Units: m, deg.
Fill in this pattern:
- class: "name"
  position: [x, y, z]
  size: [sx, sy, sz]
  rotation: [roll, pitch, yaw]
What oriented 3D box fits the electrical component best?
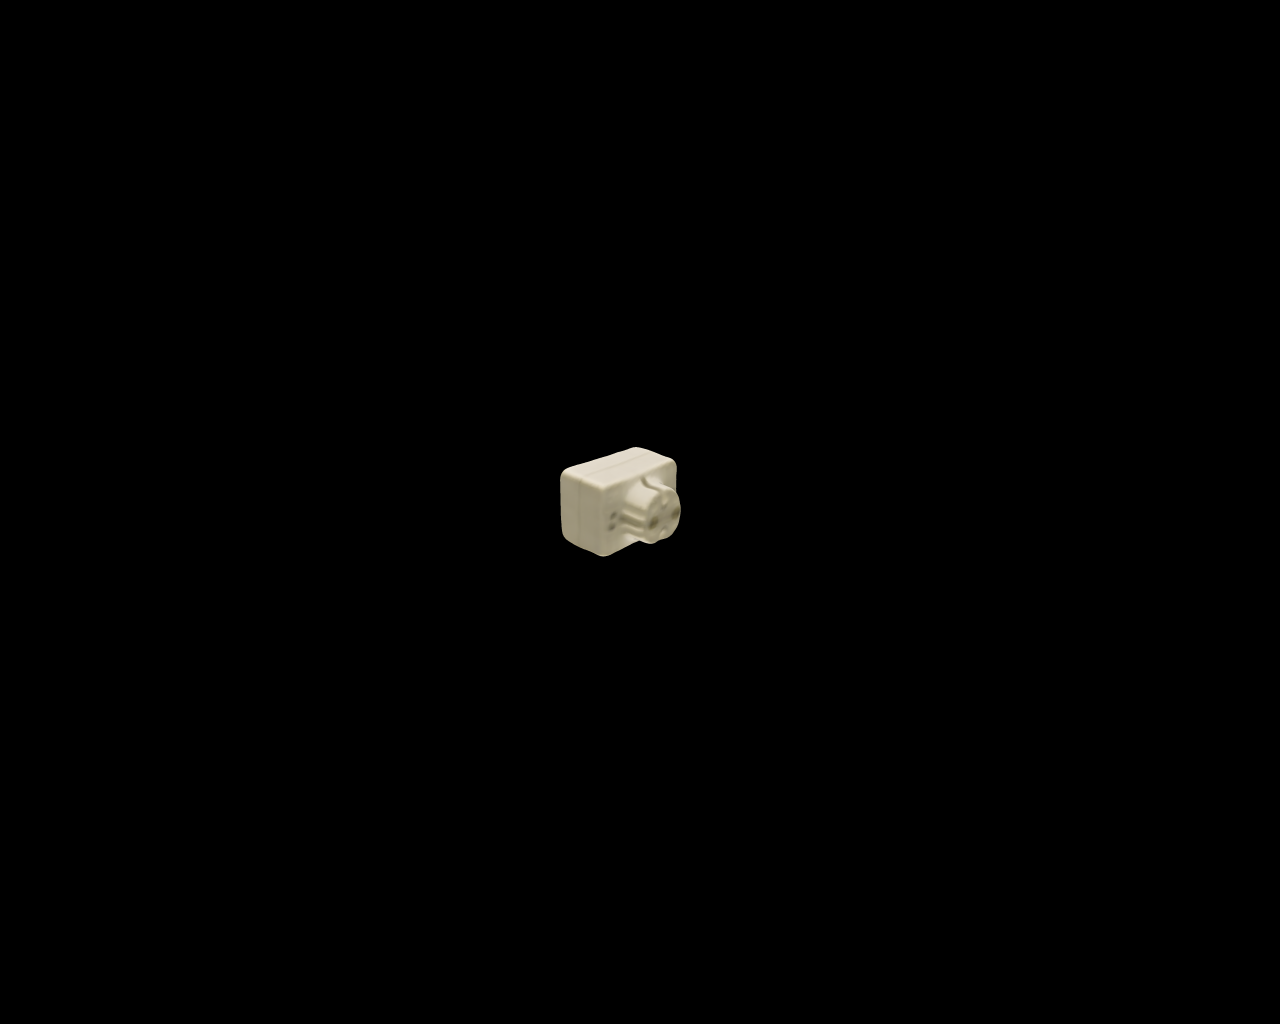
- class: "electrical component"
  position: [0.001, -0.003, 0.650]
  size: [0.077, 0.047, 0.066]
  rotation: [22, 32, 40]
